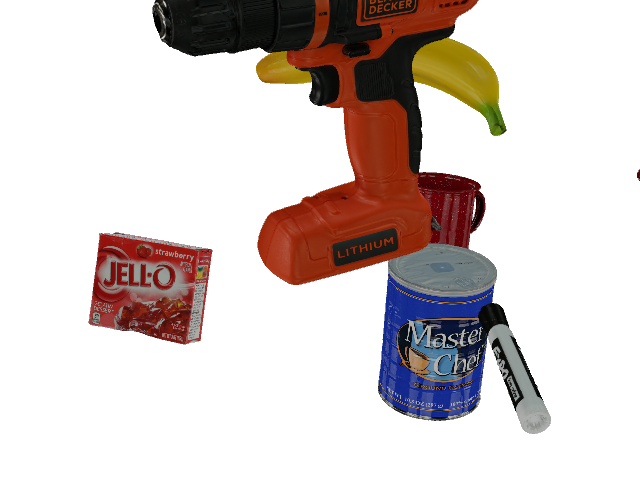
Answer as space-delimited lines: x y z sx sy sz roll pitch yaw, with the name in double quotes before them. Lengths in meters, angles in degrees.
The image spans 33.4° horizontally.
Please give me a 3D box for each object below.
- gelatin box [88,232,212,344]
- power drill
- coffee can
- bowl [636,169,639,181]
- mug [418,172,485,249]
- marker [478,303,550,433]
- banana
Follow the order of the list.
"gelatin box" -0.132 0.036 0.824 0.089 0.073 0.030 10 4 20
"power drill" 0.002 -0.070 0.588 0.184 0.188 0.057 -14 36 -21
"coffee can" 0.111 0.087 1.031 0.103 0.140 0.103 2 24 -1
"bowl" 0.381 -0.033 1.009 0.162 0.055 0.162 -1 20 0
"mug" 0.142 -0.029 1.224 0.117 0.081 0.093 -8 20 -35
"marker" 0.127 0.081 0.712 0.020 0.020 0.121 0 32 -7
"banana" 0.051 -0.131 0.803 0.198 0.069 0.037 14 -38 17
